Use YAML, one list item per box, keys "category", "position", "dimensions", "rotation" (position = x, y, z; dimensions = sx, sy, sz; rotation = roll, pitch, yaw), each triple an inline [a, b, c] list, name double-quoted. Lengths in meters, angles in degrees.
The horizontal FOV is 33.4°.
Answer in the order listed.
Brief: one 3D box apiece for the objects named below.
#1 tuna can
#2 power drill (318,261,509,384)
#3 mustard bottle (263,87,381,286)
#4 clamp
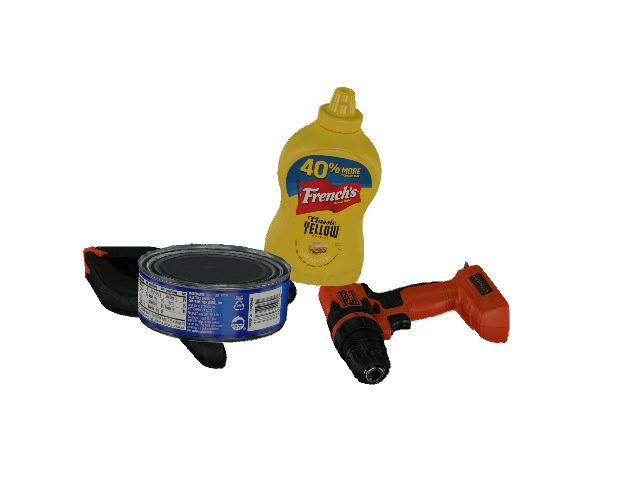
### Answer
- category: "tuna can"
  position: [-0.060, 0.029, 0.602]
  dimensions: [0.086, 0.034, 0.086]
  rotation: [4, 14, -1]
- category: "power drill"
  position: [0.101, 0.084, 1.135]
  dimensions: [0.187, 0.057, 0.184]
  rotation: [-6, 28, -10]
- category: "mustard bottle"
  position: [0.006, -0.052, 0.999]
  dimensions: [0.096, 0.192, 0.058]
  rotation: [8, 28, -5]
- category: "clamp"
  position: [-0.107, 0.038, 0.841]
  dimensions: [0.172, 0.039, 0.120]
  rotation: [25, 29, 27]
